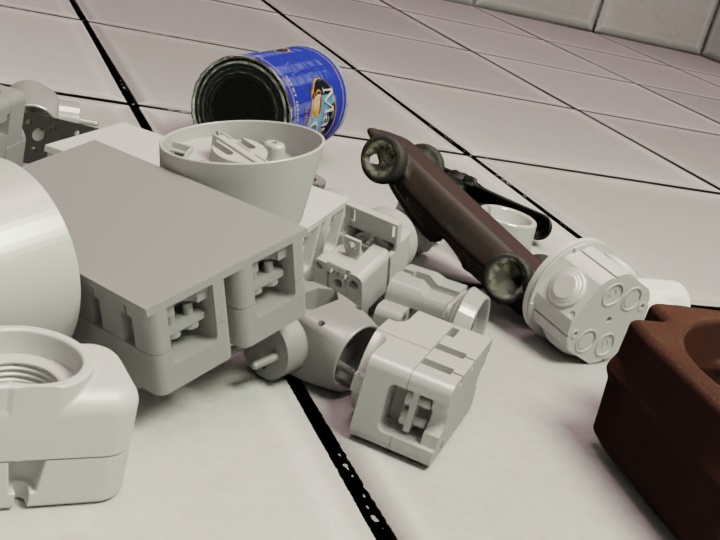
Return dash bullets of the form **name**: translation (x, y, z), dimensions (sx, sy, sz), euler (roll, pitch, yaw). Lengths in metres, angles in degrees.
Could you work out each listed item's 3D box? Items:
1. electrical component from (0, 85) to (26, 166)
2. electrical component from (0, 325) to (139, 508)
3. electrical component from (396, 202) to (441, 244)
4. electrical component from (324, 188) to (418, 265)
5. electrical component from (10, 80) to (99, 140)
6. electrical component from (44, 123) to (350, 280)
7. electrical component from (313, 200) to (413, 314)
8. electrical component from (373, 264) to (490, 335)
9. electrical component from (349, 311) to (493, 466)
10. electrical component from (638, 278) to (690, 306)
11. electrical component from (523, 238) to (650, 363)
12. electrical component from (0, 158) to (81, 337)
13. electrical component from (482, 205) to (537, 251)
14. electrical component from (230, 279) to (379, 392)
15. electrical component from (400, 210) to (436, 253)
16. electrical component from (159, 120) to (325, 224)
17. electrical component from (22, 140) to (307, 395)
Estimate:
- **electrical component**: translation (-0.306, -0.090, 0.710), dimensions (0.150, 0.089, 0.061), euler (15, 20, 1)
- **electrical component**: translation (-0.148, 0.062, 0.462), dimensions (0.095, 0.059, 0.054), euler (2, 24, -31)
- **electrical component**: translation (0.053, -0.046, 0.922), dimensions (0.046, 0.040, 0.040), euler (21, 20, 2)
- **electrical component**: translation (-0.020, -0.038, 0.826), dimensions (0.138, 0.052, 0.074), euler (21, 21, 15)
- **electrical component**: translation (-0.259, -0.126, 0.905), dimensions (0.079, 0.043, 0.077), euler (6, 22, -21)
- **electrical component**: translation (-0.116, -0.040, 0.755), dimensions (0.186, 0.060, 0.105), euler (19, 21, 12)
- **electrical component**: translation (0.000, 0.000, 0.720), dimensions (0.042, 0.081, 0.064), euler (24, 44, 25)
- **electrical component**: translation (0.047, 0.033, 0.684), dimensions (0.057, 0.058, 0.078), euler (18, 20, 17)
- **electrical component**: translation (0.032, 0.062, 0.602), dimensions (0.056, 0.050, 0.089), euler (21, 20, 15)
- **electrical component**: translation (0.219, 0.035, 0.817), dimensions (0.077, 0.043, 0.079), euler (4, 23, -27)
- **electrical component**: translation (0.160, 0.022, 0.760), dimensions (0.080, 0.080, 0.051), euler (0, 30, -35)
- **electrical component**: translation (-0.196, 0.003, 0.524), dimensions (0.108, 0.108, 0.060), euler (26, 29, 28)
- **electrical component**: translation (0.117, -0.024, 0.895), dimensions (0.055, 0.047, 0.055), euler (13, 20, -5)
- **electrical component**: translation (-0.041, 0.040, 0.621), dimensions (0.077, 0.043, 0.079), euler (28, 30, 32)
- **electrical component**: translation (0.031, -0.032, 0.875), dimensions (0.061, 0.035, 0.035), euler (2, 24, -26)
- **electrical component**: translation (-0.075, -0.062, 0.663), dimensions (0.099, 0.064, 0.099), euler (9, 32, -5)
- **electrical component**: translation (-0.131, -0.005, 0.596), dimensions (0.186, 0.060, 0.105), euler (23, 38, 36)
